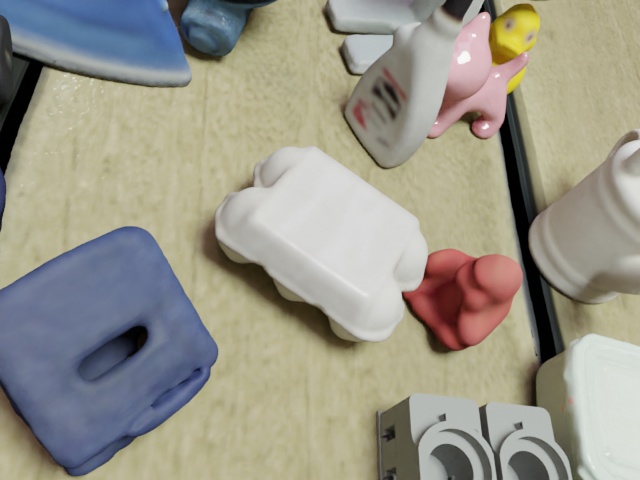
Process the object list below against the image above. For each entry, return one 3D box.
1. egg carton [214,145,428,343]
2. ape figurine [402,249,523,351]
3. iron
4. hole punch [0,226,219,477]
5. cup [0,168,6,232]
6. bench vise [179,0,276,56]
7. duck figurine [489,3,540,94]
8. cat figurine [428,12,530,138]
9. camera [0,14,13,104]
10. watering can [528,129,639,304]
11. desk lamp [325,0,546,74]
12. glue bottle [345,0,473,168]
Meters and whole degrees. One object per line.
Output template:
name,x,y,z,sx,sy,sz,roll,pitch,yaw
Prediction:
egg carton,0.004,0.001,0.415,0.150,0.069,0.107,34,54,1
ape figurine,0.112,0.038,0.422,0.076,0.092,0.078,14,56,-13
iron,-0.206,-0.223,0.424,0.258,0.141,0.119,24,55,-6
hole punch,-0.117,0.060,0.319,0.109,0.091,0.101,-36,78,-34
cup,-0.223,0.005,0.308,0.092,0.095,0.118,23,55,-7
bench vise,-0.059,-0.293,0.475,0.122,0.219,0.207,7,58,-17
duck figurine,0.199,-0.213,0.610,0.077,0.086,0.105,27,55,-4
cat figurine,0.137,-0.154,0.531,0.128,0.117,0.067,-8,64,-25
camera,-0.274,-0.116,0.358,0.137,0.100,0.143,0,61,-21
watering can,0.269,-0.025,0.458,0.101,0.194,0.172,-1,61,-21
desk lamp,0.140,-0.260,0.537,0.204,0.213,0.118,-8,64,-25
glue bottle,0.077,-0.137,0.463,0.037,0.173,0.078,-27,73,-32
